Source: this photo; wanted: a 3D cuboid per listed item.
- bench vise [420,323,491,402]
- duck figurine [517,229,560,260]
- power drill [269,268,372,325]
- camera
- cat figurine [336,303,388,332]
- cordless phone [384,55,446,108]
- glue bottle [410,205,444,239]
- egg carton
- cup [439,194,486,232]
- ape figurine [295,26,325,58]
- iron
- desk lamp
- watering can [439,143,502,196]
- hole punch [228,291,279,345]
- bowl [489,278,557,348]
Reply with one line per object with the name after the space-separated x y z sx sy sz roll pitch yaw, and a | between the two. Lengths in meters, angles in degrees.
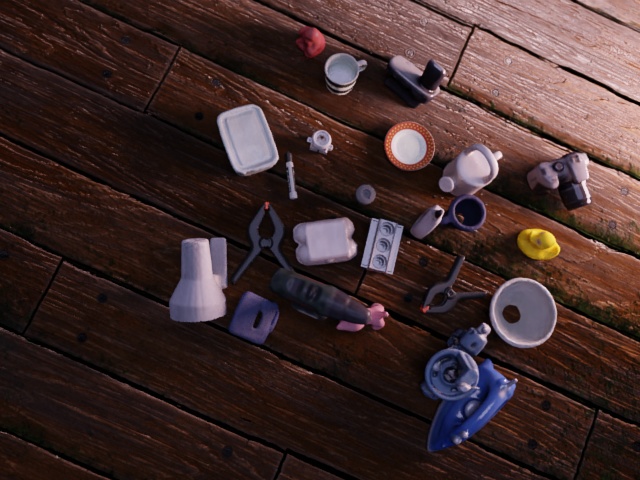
0.314 0.271 1.293 0.121 0.219 0.207 22 80 -2 | bench vise
0.554 0.007 1.425 0.104 0.086 0.077 25 80 -1 | duck figurine
-0.003 0.134 1.288 0.229 0.208 0.076 23 80 -2 | power drill
0.623 -0.143 1.447 0.143 0.100 0.137 -18 83 -8 | camera
0.097 0.180 1.337 0.128 0.117 0.067 -3 82 -6 | cat figurine
0.241 -0.417 1.408 0.147 0.185 0.094 37 80 1 | cordless phone
0.264 -0.051 1.361 0.037 0.173 0.078 35 80 1 | glue bottle
0.013 0.005 1.380 0.150 0.069 0.107 -9 82 -7 | egg carton
0.337 -0.054 1.408 0.118 0.095 0.092 -20 84 -8 | cup
-0.022 -0.506 1.443 0.076 0.092 0.078 3 81 -5 | ape figurine
0.351 0.400 1.317 0.118 0.141 0.258 43 80 2 | iron
-0.266 0.081 1.267 0.118 0.213 0.203 -2 81 -6 | desk lamp
0.366 -0.167 1.378 0.101 0.194 0.173 38 80 1 | watering can
-0.151 0.180 1.326 0.101 0.091 0.109 23 80 -2 | hole punch
0.482 0.178 1.397 0.167 0.074 0.167 1 81 -5 | bowl
